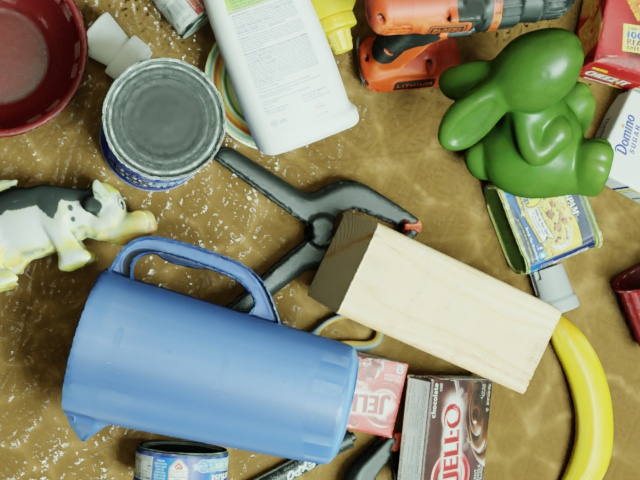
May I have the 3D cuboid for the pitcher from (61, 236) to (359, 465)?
[{"bbox_3d":[-0.091,0.106,0.934,0.243,0.145,0.149,14,128,-2],"label":"pitcher"}]

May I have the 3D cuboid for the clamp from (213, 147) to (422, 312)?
[{"bbox_3d":[-0.007,0.001,1.021,0.209,0.036,0.164,4,92,-15],"label":"clamp"}]

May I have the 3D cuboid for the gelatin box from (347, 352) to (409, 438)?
[{"bbox_3d":[0.033,0.143,1.014,0.089,0.030,0.073,14,88,-12],"label":"gelatin box"}]

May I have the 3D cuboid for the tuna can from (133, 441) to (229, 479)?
[{"bbox_3d":[-0.126,0.205,0.969,0.086,0.086,0.034,5,86,-12],"label":"tuna can"}]

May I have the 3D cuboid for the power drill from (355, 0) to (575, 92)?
[{"bbox_3d":[0.117,-0.193,0.972,0.184,0.188,0.057,-4,80,-11],"label":"power drill"}]

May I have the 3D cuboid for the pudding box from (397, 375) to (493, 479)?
[{"bbox_3d":[0.120,0.187,1.026,0.089,0.039,0.113,7,86,-42],"label":"pudding box"}]

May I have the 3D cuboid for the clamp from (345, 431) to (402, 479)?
[{"bbox_3d":[0.045,0.269,1.024,0.120,0.039,0.171,8,82,-28],"label":"clamp"}]

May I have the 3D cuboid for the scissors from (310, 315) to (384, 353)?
[{"bbox_3d":[-0.032,0.124,1.025,0.201,0.016,0.096,-13,92,-12],"label":"scissors"}]

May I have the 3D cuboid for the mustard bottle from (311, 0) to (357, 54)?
[{"bbox_3d":[-0.010,-0.266,0.995,0.058,0.096,0.191,-21,94,-13],"label":"mustard bottle"}]

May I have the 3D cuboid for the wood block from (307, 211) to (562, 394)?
[{"bbox_3d":[0.107,0.058,0.998,0.205,0.091,0.090,25,90,-20],"label":"wood block"}]

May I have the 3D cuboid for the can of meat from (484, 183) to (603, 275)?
[{"bbox_3d":[0.219,-0.025,1.059,0.084,0.057,0.102,-22,93,-9],"label":"can of meat"}]

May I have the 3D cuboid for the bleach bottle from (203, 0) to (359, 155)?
[{"bbox_3d":[-0.049,-0.208,0.945,0.102,0.068,0.251,-22,111,-10],"label":"bleach bottle"}]

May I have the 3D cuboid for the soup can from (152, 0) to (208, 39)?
[{"bbox_3d":[-0.135,-0.246,0.983,0.068,0.068,0.102,-41,98,-10],"label":"soup can"}]

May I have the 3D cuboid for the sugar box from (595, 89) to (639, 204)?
[{"bbox_3d":[0.365,-0.071,1.097,0.176,0.048,0.093,29,83,-6],"label":"sugar box"}]

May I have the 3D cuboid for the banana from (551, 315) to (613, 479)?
[{"bbox_3d":[0.262,0.174,1.075,0.069,0.037,0.198,2,89,-13],"label":"banana"}]

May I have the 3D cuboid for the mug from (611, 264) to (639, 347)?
[{"bbox_3d":[0.357,0.063,1.078,0.117,0.093,0.081,-33,103,-47],"label":"mug"}]

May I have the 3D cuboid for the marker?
[{"bbox_3d":[-0.019,0.216,1.025,0.121,0.020,0.020,-26,94,-11],"label":"marker"}]

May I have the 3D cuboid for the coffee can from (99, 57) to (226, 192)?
[{"bbox_3d":[-0.142,-0.098,0.942,0.102,0.140,0.103,0,89,-12],"label":"coffee can"}]

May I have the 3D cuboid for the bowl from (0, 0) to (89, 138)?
[{"bbox_3d":[-0.289,-0.169,0.955,0.162,0.055,0.162,0,89,-12],"label":"bowl"}]

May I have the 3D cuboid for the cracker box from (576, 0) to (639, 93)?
[{"bbox_3d":[0.358,-0.254,1.084,0.164,0.072,0.214,14,86,-12],"label":"cracker box"}]
